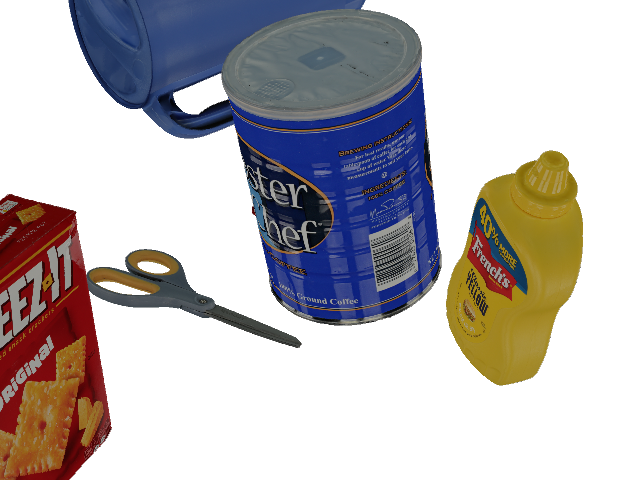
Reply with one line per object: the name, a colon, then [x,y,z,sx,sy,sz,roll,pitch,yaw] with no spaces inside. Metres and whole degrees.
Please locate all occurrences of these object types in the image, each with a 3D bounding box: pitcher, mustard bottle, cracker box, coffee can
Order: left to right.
cracker box: [-0.230,0.100,0.770,0.072,0.214,0.164,12,34,21]
pitcher: [-0.075,-0.199,0.903,0.242,0.149,0.145,-25,44,-30]
coffee can: [0.010,-0.039,0.581,0.103,0.140,0.103,-7,38,5]
mustard bottle: [0.136,0.011,0.733,0.058,0.096,0.192,-10,-38,-16]

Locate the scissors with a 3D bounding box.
scissors: [-0.105,0.047,0.940,0.202,0.016,0.096,12,29,7]

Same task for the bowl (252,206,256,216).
bowl: [0.009,-0.009,1.112,0.162,0.055,0.162,0,17,0]
